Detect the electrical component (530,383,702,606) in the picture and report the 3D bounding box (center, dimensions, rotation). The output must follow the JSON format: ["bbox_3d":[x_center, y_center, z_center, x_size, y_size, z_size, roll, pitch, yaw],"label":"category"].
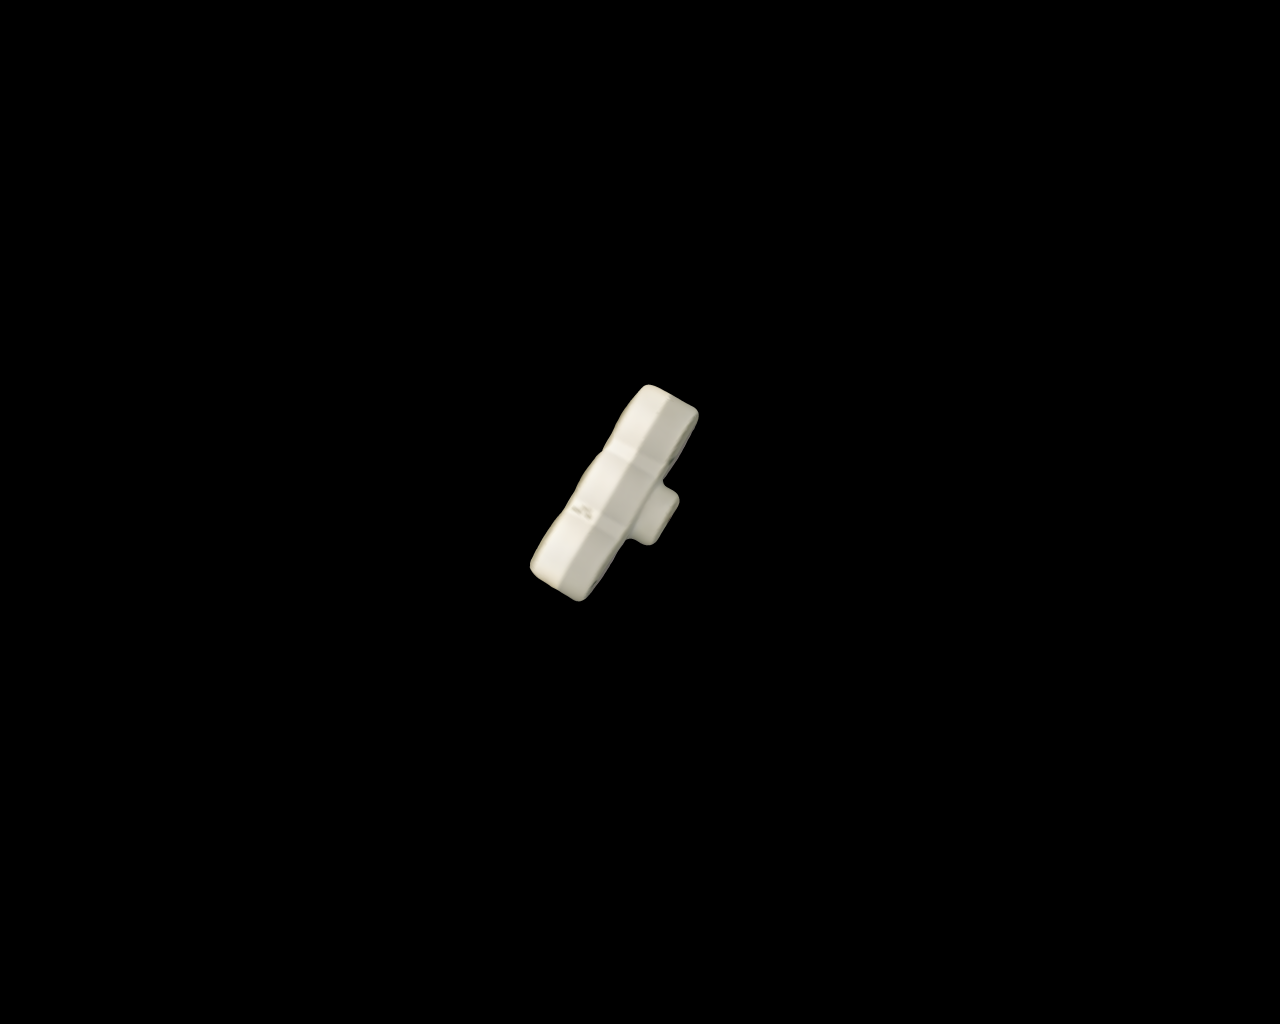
[{"bbox_3d":[0.001,-0.003,0.650,0.074,0.138,0.052,31,-7,5],"label":"electrical component"}]
